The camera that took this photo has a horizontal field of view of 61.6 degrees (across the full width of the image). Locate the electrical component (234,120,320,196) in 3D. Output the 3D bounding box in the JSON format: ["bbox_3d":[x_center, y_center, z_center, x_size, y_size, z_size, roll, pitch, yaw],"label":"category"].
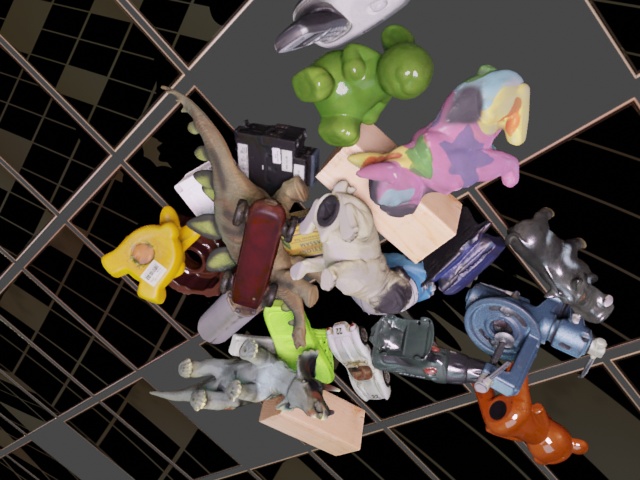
[{"bbox_3d":[-0.069,-0.127,0.876,0.134,0.058,0.114,14,129,11],"label":"electrical component"}]

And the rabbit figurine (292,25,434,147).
[{"bbox_3d":[0.080,-0.206,0.702,0.170,0.159,0.121,1,127,44],"label":"rabbit figurine"}]

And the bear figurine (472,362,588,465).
[{"bbox_3d":[0.393,0.330,0.999,0.195,0.132,0.120,29,132,-23],"label":"bear figurine"}]

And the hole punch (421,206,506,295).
[{"bbox_3d":[0.224,0.027,0.822,0.092,0.116,0.142,40,112,-11],"label":"hole punch"}]

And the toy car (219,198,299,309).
[{"bbox_3d":[-0.091,0.022,0.781,0.089,0.053,0.202,14,130,-4],"label":"toy car"}]

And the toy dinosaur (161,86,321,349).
[{"bbox_3d":[-0.115,-0.030,0.859,0.199,0.105,0.470,-8,108,29],"label":"toy dinosaur"}]

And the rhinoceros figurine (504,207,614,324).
[{"bbox_3d":[0.358,0.040,0.794,0.190,0.112,0.073,46,125,-4],"label":"rhinoceros figurine"}]

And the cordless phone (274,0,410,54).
[{"bbox_3d":[0.022,-0.284,0.650,0.147,0.184,0.088,-22,109,32],"label":"cordless phone"}]

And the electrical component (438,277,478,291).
[{"bbox_3d":[0.234,0.052,0.904,0.063,0.021,0.093,18,122,8],"label":"electrical component"}]

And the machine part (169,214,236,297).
[{"bbox_3d":[-0.245,0.031,1.056,0.180,0.056,0.179,10,124,15],"label":"machine part"}]

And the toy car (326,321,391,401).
[{"bbox_3d":[0.080,0.244,1.079,0.074,0.056,0.201,-15,117,29],"label":"toy car"}]

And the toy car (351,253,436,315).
[{"bbox_3d":[0.113,0.082,0.924,0.162,0.103,0.109,2,125,22],"label":"toy car"}]

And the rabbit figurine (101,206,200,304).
[{"bbox_3d":[-0.285,0.021,0.950,0.122,0.162,0.173,27,170,2],"label":"rabbit figurine"}]

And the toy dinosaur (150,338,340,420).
[{"bbox_3d":[-0.143,0.279,1.052,0.405,0.131,0.192,-14,150,39],"label":"toy dinosaur"}]

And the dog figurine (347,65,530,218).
[{"bbox_3d":[0.148,-0.126,0.706,0.219,0.109,0.191,-5,117,-7],"label":"dog figurine"}]

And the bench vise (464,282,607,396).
[{"bbox_3d":[0.312,0.160,0.827,0.224,0.240,0.128,32,134,18],"label":"bench vise"}]

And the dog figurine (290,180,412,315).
[{"bbox_3d":[0.072,0.017,0.805,0.190,0.121,0.172,17,98,-37],"label":"dog figurine"}]

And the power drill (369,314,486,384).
[{"bbox_3d":[0.190,0.200,0.957,0.232,0.086,0.207,3,160,27],"label":"power drill"}]

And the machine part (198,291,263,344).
[{"bbox_3d":[-0.183,0.149,1.085,0.079,0.079,0.243,38,138,-7],"label":"machine part"}]

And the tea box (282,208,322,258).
[{"bbox_3d":[-0.002,-0.003,0.930,0.170,0.068,0.098,-14,116,27],"label":"tea box"}]
